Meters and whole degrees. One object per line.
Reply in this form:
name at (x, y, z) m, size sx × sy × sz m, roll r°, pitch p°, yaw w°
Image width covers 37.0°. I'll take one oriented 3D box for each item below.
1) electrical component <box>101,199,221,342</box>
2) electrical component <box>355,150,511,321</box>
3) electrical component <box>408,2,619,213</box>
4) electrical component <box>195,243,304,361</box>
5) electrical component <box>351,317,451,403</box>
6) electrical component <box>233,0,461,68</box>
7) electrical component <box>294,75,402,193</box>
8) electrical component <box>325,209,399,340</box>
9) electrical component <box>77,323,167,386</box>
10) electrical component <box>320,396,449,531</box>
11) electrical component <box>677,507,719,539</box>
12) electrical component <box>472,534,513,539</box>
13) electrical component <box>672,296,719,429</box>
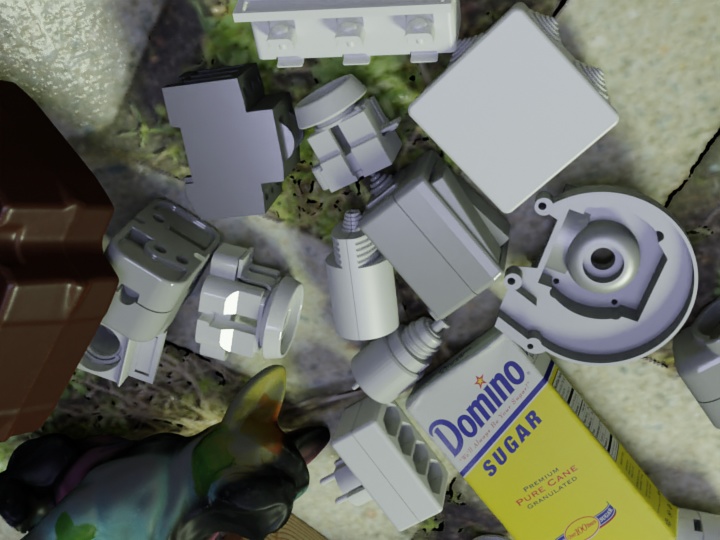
electrical component at (-0.136, 0.002, 0.700) m, size 0.054 × 0.095 × 0.059 m, roll 32°, pitch 115°, yaw -3°
electrical component at (0.046, -0.030, 0.669) m, size 0.061 × 0.061 × 0.096 m, roll -37°, pitch 102°, yaw 22°
electrical component at (0.091, -0.098, 0.638) m, size 0.100 × 0.048 × 0.100 m, roll 45°, pitch 113°, yaw -9°
electrical component at (-0.072, 0.026, 0.719) m, size 0.057 × 0.058 × 0.078 m, roll 15°, pitch 115°, yaw 8°
electrical component at (0.029, 0.056, 0.721) m, size 0.040 × 0.040 × 0.078 m, roll 44°, pitch 114°, yaw -9°
electrical component at (-0.004, -0.158, 0.622) m, size 0.121 × 0.078 × 0.063 m, roll 0°, pitch 135°, yaw 11°
electrical component at (-0.009, -0.086, 0.664) m, size 0.066 × 0.048 × 0.055 m, roll -23°, pitch 109°, yaw 23°
electrical component at (0.000, 0.000, 0.701) m, size 0.043 × 0.043 × 0.081 m, roll -2°, pitch 112°, yaw 12°
electrical component at (-0.171, 0.041, 0.741) m, size 0.081 × 0.063 × 0.042 m, roll 20°, pitch 114°, yaw 2°
electrical component at (0.007, 0.141, 0.758) m, size 0.076 × 0.047 × 0.083 m, roll -31°, pitch 104°, yaw 21°
electrical component at (0.231, 0.191, 0.732) m, size 0.047 × 0.055 × 0.055 m, roll 6°, pitch 114°, yaw 4°
electrical component at (0.096, 0.227, 0.778) m, size 0.045 × 0.045 × 0.055 m, roll 8°, pitch 114°, yaw 8°
electrical component at (0.247, 0.048, 0.667) m, size 0.095 × 0.053 × 0.059 m, roll -32°, pitch 104°, yaw 21°
